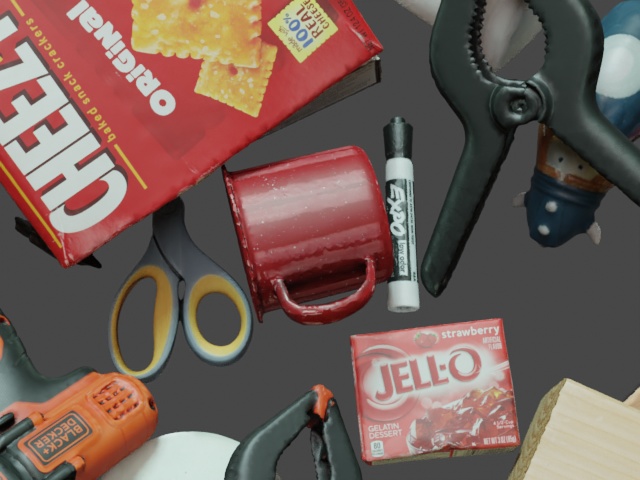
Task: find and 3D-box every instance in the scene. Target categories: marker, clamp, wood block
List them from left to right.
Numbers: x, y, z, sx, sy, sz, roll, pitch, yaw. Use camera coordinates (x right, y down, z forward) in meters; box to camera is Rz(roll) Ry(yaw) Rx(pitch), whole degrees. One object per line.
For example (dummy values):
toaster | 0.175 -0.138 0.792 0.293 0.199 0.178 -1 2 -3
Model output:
clamp | -0.013 0.167 0.577 0.120 0.039 0.171 32 64 -13
marker | 0.049 -0.017 0.645 0.020 0.020 0.121 -2 74 3
clamp | 0.105 -0.068 0.590 0.165 0.036 0.210 -18 97 24
wood block | 0.199 0.158 0.547 0.206 0.090 0.091 23 77 10

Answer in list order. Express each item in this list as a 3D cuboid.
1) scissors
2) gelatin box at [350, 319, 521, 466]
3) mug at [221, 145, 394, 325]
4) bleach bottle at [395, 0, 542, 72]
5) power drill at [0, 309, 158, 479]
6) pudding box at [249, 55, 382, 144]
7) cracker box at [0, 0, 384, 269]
scissors | -0.075 -0.008 0.653 0.096 0.016 0.201 11 75 5
gelatin box | 0.064 0.087 0.608 0.089 0.030 0.073 -6 72 2
mug | -0.004 0.001 0.602 0.081 0.093 0.117 -14 42 -5
bleach bottle | 0.032 -0.206 0.667 0.251 0.068 0.102 34 47 14
power drill | -0.209 0.087 0.580 0.188 0.057 0.184 43 46 15
pudding box | -0.030 -0.119 0.670 0.113 0.039 0.090 -26 76 -1
cracker box | -0.099 -0.112 0.585 0.213 0.072 0.164 -36 102 -7
